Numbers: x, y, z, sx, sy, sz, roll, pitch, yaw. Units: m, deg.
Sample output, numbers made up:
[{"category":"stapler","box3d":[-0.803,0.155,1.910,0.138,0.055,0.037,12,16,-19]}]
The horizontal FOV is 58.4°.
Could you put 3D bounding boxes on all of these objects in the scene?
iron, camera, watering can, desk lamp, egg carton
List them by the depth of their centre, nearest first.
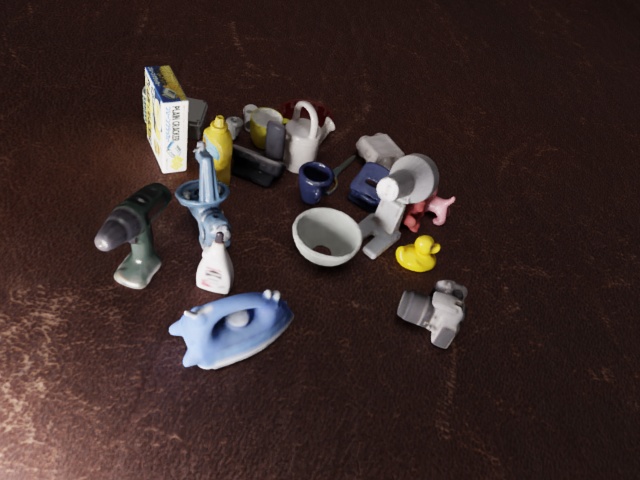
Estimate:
[{"category":"iron","box3d":[-0.156,0.149,1.121,0.259,0.141,0.118,-16,53,-28]},{"category":"camera","box3d":[0.249,0.143,1.265,0.136,0.101,0.143,20,46,4]},{"category":"desk lamp","box3d":[0.180,-0.091,1.389,0.117,0.213,0.204,36,49,19]},{"category":"watering can","box3d":[-0.041,-0.285,1.526,0.100,0.194,0.173,33,48,16]},{"category":"egg carton","box3d":[0.172,-0.243,1.631,0.107,0.069,0.150,-17,54,-28]}]

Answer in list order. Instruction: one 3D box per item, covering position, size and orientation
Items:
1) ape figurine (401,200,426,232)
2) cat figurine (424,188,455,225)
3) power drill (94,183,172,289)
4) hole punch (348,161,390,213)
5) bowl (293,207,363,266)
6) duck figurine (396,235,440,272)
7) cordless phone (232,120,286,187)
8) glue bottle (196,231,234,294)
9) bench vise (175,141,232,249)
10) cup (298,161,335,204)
[{"category":"ape figurine","box3d":[0.246,-0.079,1.480,0.078,0.092,0.076,-25,58,-33]},{"category":"cat figurine","box3d":[0.295,-0.117,1.512,0.127,0.118,0.067,26,46,10]},{"category":"power drill","box3d":[-0.373,-0.002,1.158,0.075,0.208,0.230,19,46,3]},{"category":"hole punch","box3d":[0.141,-0.138,1.508,0.108,0.091,0.101,31,47,14]},{"category":"bowl","box3d":[0.012,0.005,1.350,0.167,0.075,0.167,8,46,-8]},{"category":"duck figurine","box3d":[0.241,0.024,1.386,0.104,0.086,0.077,8,46,-8]},{"category":"cordless phone","box3d":[-0.153,-0.242,1.461,0.147,0.185,0.094,19,46,3]},{"category":"glue bottle","box3d":[-0.213,0.043,1.184,0.078,0.173,0.037,12,46,-4]},{"category":"bench vise","box3d":[-0.238,-0.099,1.278,0.207,0.220,0.122,40,50,22]},{"category":"cup","box3d":[-0.014,-0.129,1.455,0.092,0.095,0.117,4,47,-11]}]
